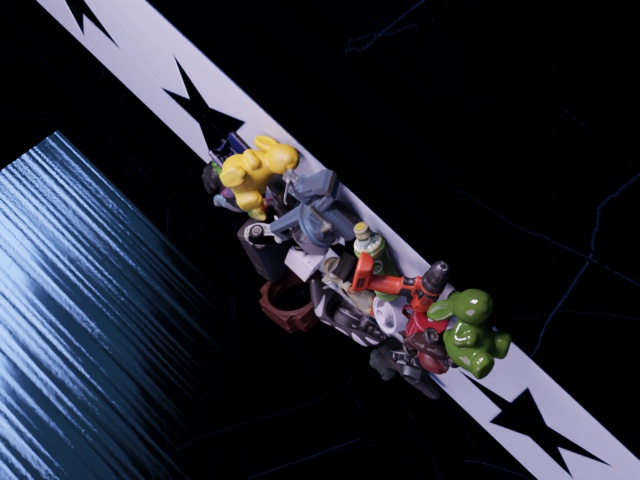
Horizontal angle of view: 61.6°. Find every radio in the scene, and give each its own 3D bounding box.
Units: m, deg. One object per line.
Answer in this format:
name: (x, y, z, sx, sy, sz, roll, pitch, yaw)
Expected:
radio: (-0.156, 0.018, 1.643, 0.073, 0.131, 0.229, 29, 155, 35)

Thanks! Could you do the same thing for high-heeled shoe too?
high-heeled shoe: (0.075, 0.198, 1.455, 0.145, 0.086, 0.248, 0, 136, 44)

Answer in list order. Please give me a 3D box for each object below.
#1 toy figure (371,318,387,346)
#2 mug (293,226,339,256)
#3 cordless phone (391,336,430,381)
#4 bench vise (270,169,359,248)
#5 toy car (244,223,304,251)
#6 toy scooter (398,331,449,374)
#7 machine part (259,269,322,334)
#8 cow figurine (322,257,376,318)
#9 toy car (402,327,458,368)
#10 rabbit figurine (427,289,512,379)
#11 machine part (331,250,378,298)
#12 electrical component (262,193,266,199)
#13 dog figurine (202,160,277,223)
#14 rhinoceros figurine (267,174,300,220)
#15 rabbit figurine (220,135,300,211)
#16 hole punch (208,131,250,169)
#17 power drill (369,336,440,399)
toy figure: (0.116, 0.254, 1.632, 0.180, 0.089, 0.082, 41, 153, 19)
mug: (-0.003, -0.004, 1.393, 0.110, 0.081, 0.107, -6, 152, 17)
cordless phone: (0.240, 0.293, 1.508, 0.184, 0.089, 0.147, 59, 159, -6)
bench vise: (-0.036, -0.055, 1.204, 0.223, 0.129, 0.241, 30, 140, -34)
toy car: (-0.111, -0.011, 1.482, 0.202, 0.056, 0.073, 2, 146, 9)
toy scooter: (0.272, 0.262, 1.364, 0.184, 0.075, 0.135, 48, 159, 7)
machine part: (-0.074, 0.176, 1.688, 0.201, 0.201, 0.087, 29, 151, 38)
cow figurine: (0.085, 0.116, 1.431, 0.194, 0.085, 0.127, 45, 165, -18)
toy car: (0.275, 0.246, 1.201, 0.202, 0.053, 0.089, 19, 141, -29)
rabbit figurine: (0.306, 0.160, 1.081, 0.159, 0.121, 0.170, 34, 140, 46)
machine part: (0.104, 0.088, 1.344, 0.139, 0.084, 0.039, 32, 178, 12)
electrical component: (-0.175, -0.127, 1.368, 0.119, 0.075, 0.048, 94, 165, -63)
dog figurine: (-0.211, -0.131, 1.502, 0.219, 0.108, 0.191, 25, 150, 35)
rhinoceros figurine: (-0.091, -0.099, 1.367, 0.112, 0.073, 0.190, 32, 156, 29)
rabbit figurine: (-0.121, -0.163, 1.212, 0.121, 0.173, 0.162, 58, -158, -29)
hole punch: (-0.230, -0.207, 1.413, 0.142, 0.092, 0.116, 43, 164, -3)
power drill: (0.251, 0.404, 1.678, 0.232, 0.086, 0.207, 48, 164, -5)
